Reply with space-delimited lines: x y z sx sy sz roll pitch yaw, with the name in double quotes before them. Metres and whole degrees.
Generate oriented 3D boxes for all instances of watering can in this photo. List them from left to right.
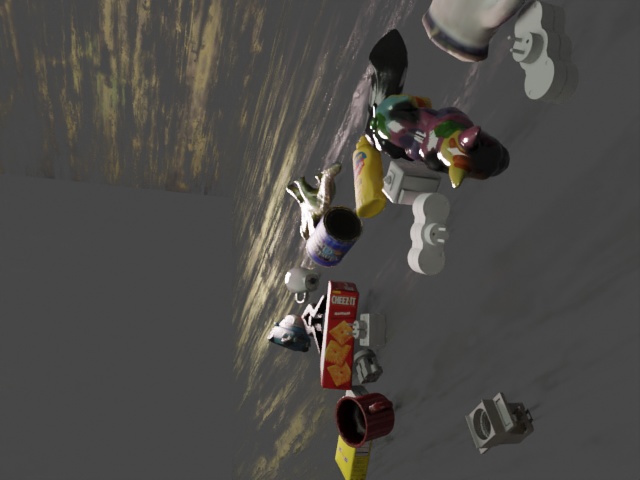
"watering can" 0.233 -0.416 0.777 0.219 0.104 0.356 113 160 -45

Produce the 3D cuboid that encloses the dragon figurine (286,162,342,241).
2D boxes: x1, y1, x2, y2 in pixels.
"dragon figurine" 0.004 -0.074 1.461 0.409 0.122 0.243 171 87 -74
